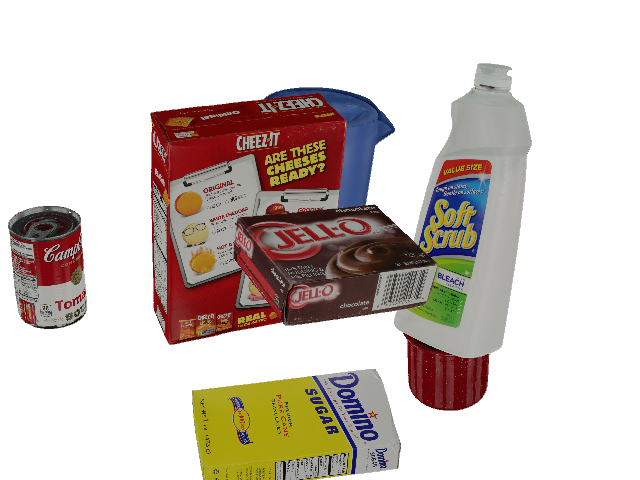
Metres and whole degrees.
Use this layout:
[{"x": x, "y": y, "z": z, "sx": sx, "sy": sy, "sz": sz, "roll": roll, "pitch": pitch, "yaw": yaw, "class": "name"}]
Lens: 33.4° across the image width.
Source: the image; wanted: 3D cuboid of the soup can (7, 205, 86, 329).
[{"x": -0.265, "y": 0.027, "z": 1.040, "sx": 0.068, "sy": 0.102, "sz": 0.068, "roll": 2, "pitch": 28, "yaw": -1, "class": "soup can"}]

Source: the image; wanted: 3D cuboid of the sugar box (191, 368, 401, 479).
[{"x": -0.023, "y": 0.170, "z": 0.963, "sx": 0.176, "sy": 0.048, "sz": 0.093, "roll": -8, "pitch": 43, "yaw": -8, "class": "sugar box"}]

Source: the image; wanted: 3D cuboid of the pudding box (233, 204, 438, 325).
[{"x": 0.008, "y": 0.014, "z": 0.726, "sx": 0.113, "sy": 0.039, "sz": 0.090, "roll": -4, "pitch": 31, "yaw": -28, "class": "pudding box"}]

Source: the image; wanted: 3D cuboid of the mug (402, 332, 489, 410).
[{"x": 0.137, "y": 0.112, "z": 1.091, "sx": 0.093, "sy": 0.081, "sz": 0.117, "roll": 19, "pitch": 39, "yaw": 30, "class": "mug"}]

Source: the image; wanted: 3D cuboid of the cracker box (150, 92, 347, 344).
[{"x": -0.070, "y": -0.020, "z": 0.980, "sx": 0.164, "sy": 0.214, "sz": 0.072, "roll": -10, "pitch": 35, "yaw": -21, "class": "cracker box"}]

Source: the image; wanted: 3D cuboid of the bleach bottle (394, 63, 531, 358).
[{"x": 0.129, "y": -0.030, "z": 0.937, "sx": 0.067, "sy": 0.251, "sz": 0.103, "roll": -11, "pitch": 24, "yaw": -42, "class": "bleach bottle"}]

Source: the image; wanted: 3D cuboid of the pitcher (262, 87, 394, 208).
[{"x": -0.018, "y": -0.047, "z": 1.227, "sx": 0.144, "sy": 0.243, "sz": 0.149, "roll": -20, "pitch": 36, "yaw": -40, "class": "pitcher"}]
